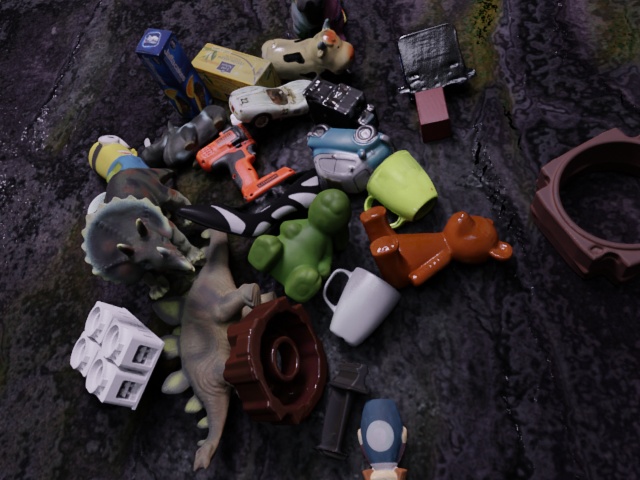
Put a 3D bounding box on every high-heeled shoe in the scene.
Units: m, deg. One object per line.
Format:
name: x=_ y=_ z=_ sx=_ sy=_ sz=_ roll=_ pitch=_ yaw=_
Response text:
high-heeled shoe: x=-0.106 y=-0.075 z=0.893 sx=0.086 sy=0.248 sz=0.145 roll=10 pitch=87 yaw=54

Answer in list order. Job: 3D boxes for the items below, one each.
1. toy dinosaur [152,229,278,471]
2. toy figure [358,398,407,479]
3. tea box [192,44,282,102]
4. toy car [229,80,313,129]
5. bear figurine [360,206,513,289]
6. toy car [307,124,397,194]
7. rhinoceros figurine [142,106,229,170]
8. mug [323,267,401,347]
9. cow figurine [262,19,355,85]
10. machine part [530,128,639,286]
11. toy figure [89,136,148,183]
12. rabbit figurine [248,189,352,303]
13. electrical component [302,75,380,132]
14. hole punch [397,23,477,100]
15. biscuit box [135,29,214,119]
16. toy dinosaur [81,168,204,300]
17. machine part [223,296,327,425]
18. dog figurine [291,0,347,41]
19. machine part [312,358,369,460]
toy dinosaur: x=-0.173 y=0.123 z=0.866 sx=0.199 sy=0.105 sz=0.471 roll=-10 pitch=53 yaw=16
toy figure: x=0.085 y=0.298 z=0.729 sx=0.064 sy=0.057 sz=0.154 roll=-22 pitch=58 yaw=37
tea box: x=-0.167 y=-0.326 z=1.094 sx=0.170 sy=0.098 sz=0.068 roll=22 pitch=71 yaw=26
toy car: x=-0.072 y=-0.262 z=1.023 sx=0.202 sy=0.056 sz=0.074 roll=-16 pitch=57 yaw=-25
bear figurine: x=0.177 y=-0.001 z=0.812 sx=0.196 sy=0.131 sz=0.120 roll=-20 pitch=38 yaw=11
toy car: x=0.048 y=-0.135 z=0.928 sx=0.162 sy=0.109 sz=0.103 roll=10 pitch=69 yaw=22
rhinoceros figurine: x=-0.266 y=-0.204 z=1.074 sx=0.190 sy=0.073 sz=0.112 roll=-34 pitch=61 yaw=-3
mug: x=0.052 y=0.101 z=0.818 sx=0.109 sy=0.081 sz=0.107 roll=32 pitch=80 yaw=0
cow figurine: x=-0.024 y=-0.362 z=1.054 sx=0.195 sy=0.127 sz=0.085 roll=7 pitch=69 yaw=22
machine part: x=0.436 y=-0.053 z=0.788 sx=0.201 sy=0.087 sz=0.201 roll=-28 pitch=61 yaw=0
toy figure: x=-0.399 y=-0.141 z=1.077 sx=0.089 sy=0.082 sz=0.180 roll=-43 pitch=63 yaw=-4
rabbit figurine: x=-0.002 y=-0.003 z=0.850 sx=0.121 sy=0.159 sz=0.170 roll=41 pitch=105 yaw=12
electrical component: x=0.044 y=-0.225 z=0.971 sx=0.134 sy=0.114 sz=0.058 roll=31 pitch=78 yaw=28
hole punch: x=0.206 y=-0.324 z=1.003 sx=0.142 sy=0.092 sz=0.115 roll=-12 pitch=91 yaw=7
biscuit box: x=-0.283 y=-0.321 z=1.063 sx=0.059 sy=0.202 sz=0.063 roll=15 pitch=70 yaw=21
toy dinosaur: x=-0.294 y=-0.049 z=0.886 sx=0.131 sy=0.192 sz=0.405 roll=-31 pitch=43 yaw=3
machine part: x=-0.060 y=0.172 z=0.766 sx=0.056 sy=0.179 sz=0.179 roll=-18 pitch=58 yaw=32
dog figurine: x=-0.014 y=-0.491 z=1.065 sx=0.109 sy=0.219 sz=0.191 roll=-6 pitch=63 yaw=9
machine part: x=0.031 y=0.242 z=0.769 sx=0.084 sy=0.039 sz=0.139 roll=-6 pitch=64 yaw=61
